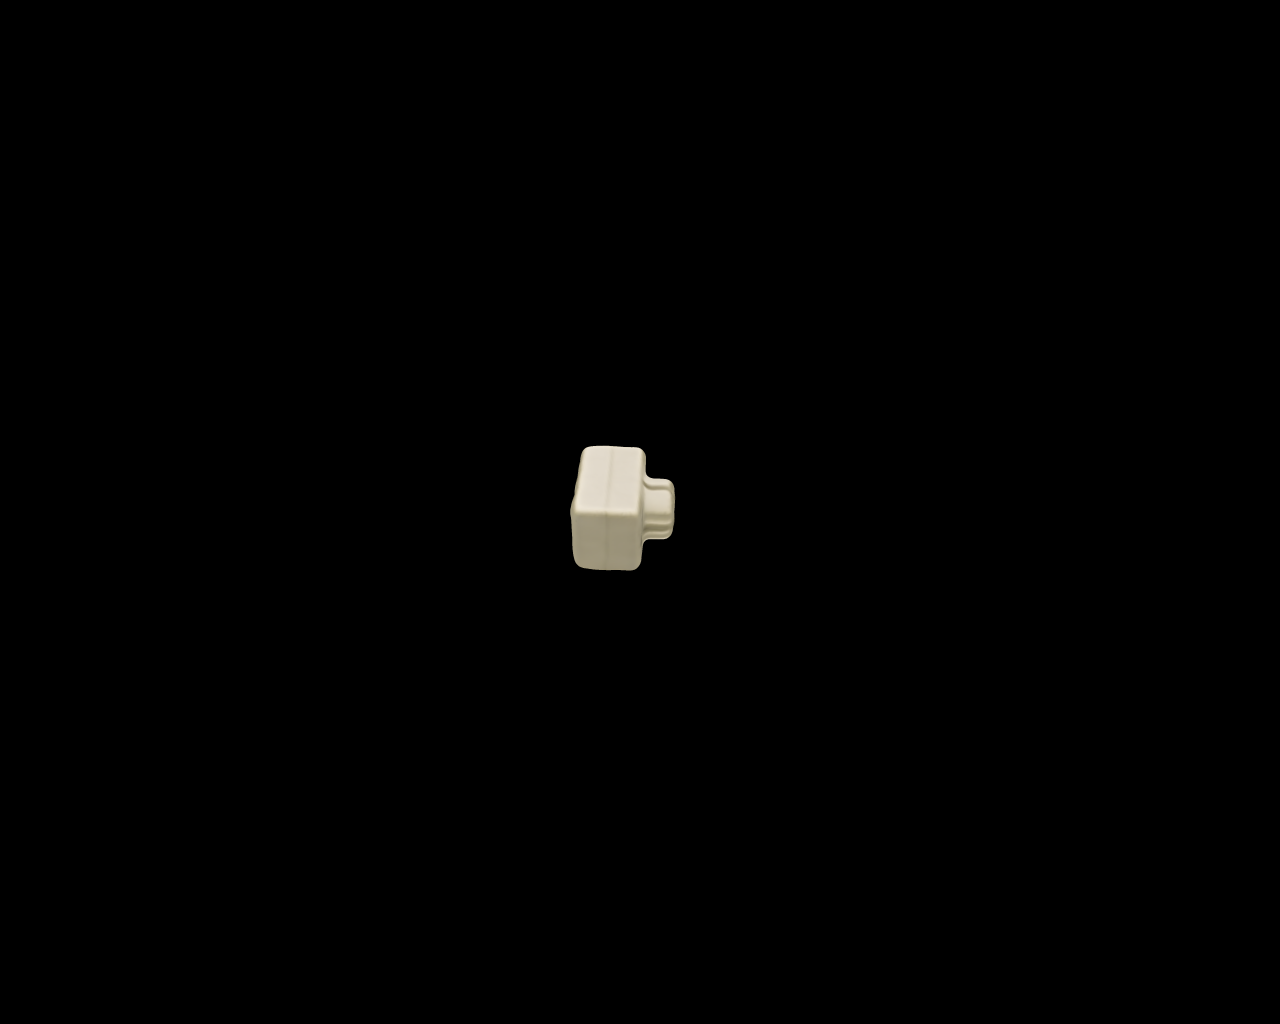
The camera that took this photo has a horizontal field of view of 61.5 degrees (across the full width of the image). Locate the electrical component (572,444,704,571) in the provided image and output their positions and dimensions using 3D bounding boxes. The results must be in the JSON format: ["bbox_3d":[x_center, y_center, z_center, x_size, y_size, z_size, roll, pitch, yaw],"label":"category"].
[{"bbox_3d":[0.001,-0.003,0.650,0.077,0.047,0.066,2,40,2],"label":"electrical component"}]
